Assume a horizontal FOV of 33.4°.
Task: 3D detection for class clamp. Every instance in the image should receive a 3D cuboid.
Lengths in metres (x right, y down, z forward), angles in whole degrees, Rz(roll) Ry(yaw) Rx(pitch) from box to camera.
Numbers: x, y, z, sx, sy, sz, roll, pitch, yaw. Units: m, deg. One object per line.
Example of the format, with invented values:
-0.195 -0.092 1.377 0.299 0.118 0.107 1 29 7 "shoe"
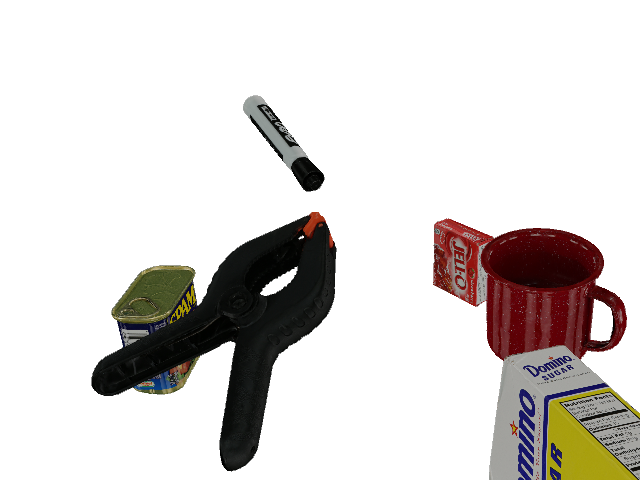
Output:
-0.040 0.055 0.628 0.120 0.171 0.039 34 -21 32 "clamp"

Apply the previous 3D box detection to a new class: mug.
0.182 0.051 0.831 0.117 0.081 0.093 17 36 32 "mug"

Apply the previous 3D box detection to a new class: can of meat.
-0.149 0.084 1.004 0.057 0.084 0.102 0 26 13 "can of meat"

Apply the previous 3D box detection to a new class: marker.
-0.029 -0.075 0.822 0.020 0.020 0.121 0 35 -31 "marker"

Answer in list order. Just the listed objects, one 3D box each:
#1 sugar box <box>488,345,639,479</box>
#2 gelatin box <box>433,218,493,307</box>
0.145 0.135 0.518 0.048 0.093 0.176 -9 27 -23 "sugar box"
0.172 0.026 1.296 0.030 0.089 0.073 -23 34 -34 "gelatin box"
